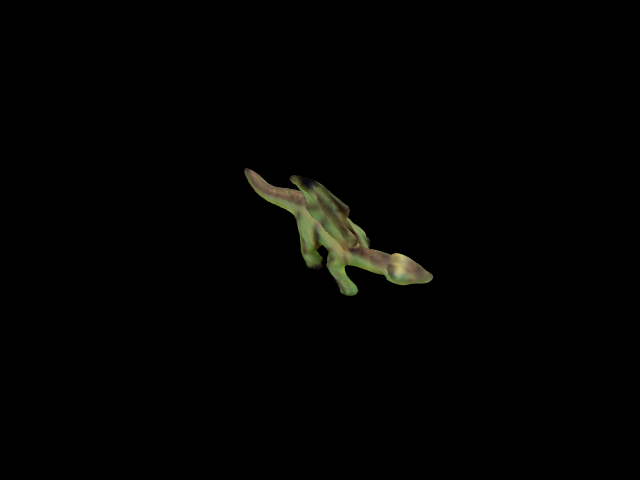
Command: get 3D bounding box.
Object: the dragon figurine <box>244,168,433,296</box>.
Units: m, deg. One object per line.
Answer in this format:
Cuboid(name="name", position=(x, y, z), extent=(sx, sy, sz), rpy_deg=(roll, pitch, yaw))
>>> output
Cuboid(name="dragon figurine", position=(0.003, -0.043, 0.850), extent=(0.413, 0.123, 0.238), rpy_deg=(37, -17, 14))
